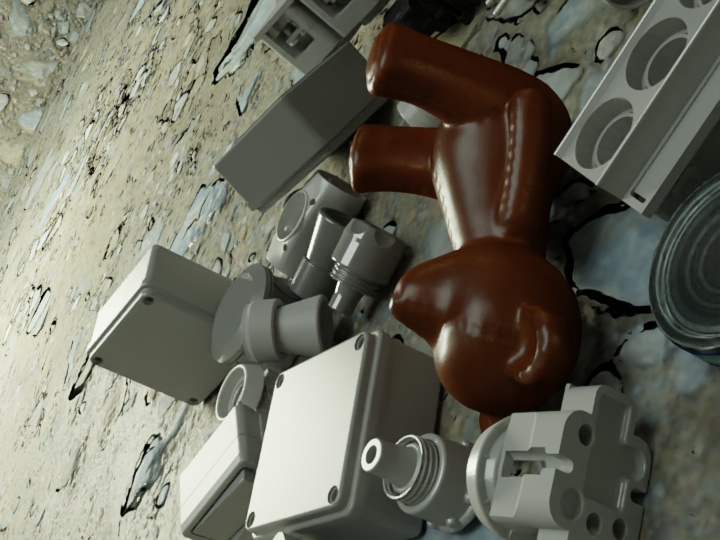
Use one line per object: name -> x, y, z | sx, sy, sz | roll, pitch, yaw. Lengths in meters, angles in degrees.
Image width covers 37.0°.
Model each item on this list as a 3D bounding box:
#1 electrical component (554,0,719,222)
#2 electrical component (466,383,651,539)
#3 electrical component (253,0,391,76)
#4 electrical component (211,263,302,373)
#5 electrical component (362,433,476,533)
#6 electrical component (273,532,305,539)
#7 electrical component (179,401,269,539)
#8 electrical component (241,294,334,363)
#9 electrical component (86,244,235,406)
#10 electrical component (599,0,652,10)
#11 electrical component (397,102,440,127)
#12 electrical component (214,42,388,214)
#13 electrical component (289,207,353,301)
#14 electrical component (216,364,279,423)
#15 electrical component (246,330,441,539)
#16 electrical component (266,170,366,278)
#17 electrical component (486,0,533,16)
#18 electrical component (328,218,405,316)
electrical component -> 0.153, -0.084, 0.483 | 0.121, 0.063, 0.078 | -58, 26, 13
electrical component -> 0.084, 0.090, 0.464 | 0.057, 0.058, 0.078 | -14, 55, 55
electrical component -> -0.004, -0.251, 0.886 | 0.105, 0.060, 0.186 | -37, 22, 44
electrical component -> -0.075, 0.039, 0.816 | 0.080, 0.051, 0.080 | -43, 33, 37
electrical component -> 0.031, 0.103, 0.546 | 0.048, 0.062, 0.048 | -43, 33, 38
electrical component -> -0.038, 0.200, 0.596 | 0.089, 0.056, 0.050 | -57, 27, 16
electrical component -> -0.069, 0.137, 0.704 | 0.096, 0.062, 0.061 | -52, 29, 25
electrical component -> -0.050, 0.041, 0.747 | 0.055, 0.045, 0.045 | -5, 52, 12
electrical component -> -0.151, 0.048, 0.887 | 0.109, 0.109, 0.056 | -44, 29, 36
electrical component -> 0.148, -0.194, 0.613 | 0.079, 0.044, 0.077 | -57, 27, 15
electrical component -> 0.054, -0.114, 0.726 | 0.046, 0.040, 0.040 | -47, 30, 19
electrical component -> -0.044, -0.111, 0.841 | 0.109, 0.056, 0.108 | -36, 10, 45
electrical component -> -0.023, -0.007, 0.773 | 0.065, 0.044, 0.044 | -63, 25, 15
electrical component -> -0.066, 0.094, 0.744 | 0.066, 0.055, 0.048 | -53, 28, 23
electrical component -> -0.009, 0.104, 0.627 | 0.109, 0.056, 0.108 | -30, 42, 50
electrical component -> -0.038, -0.039, 0.826 | 0.077, 0.044, 0.079 | -58, 26, 13
electrical component -> 0.108, -0.201, 0.695 | 0.079, 0.043, 0.077 | -53, 28, 23
electrical component -> 0.000, 0.000, 0.720 | 0.062, 0.043, 0.043 | -63, 26, 5
